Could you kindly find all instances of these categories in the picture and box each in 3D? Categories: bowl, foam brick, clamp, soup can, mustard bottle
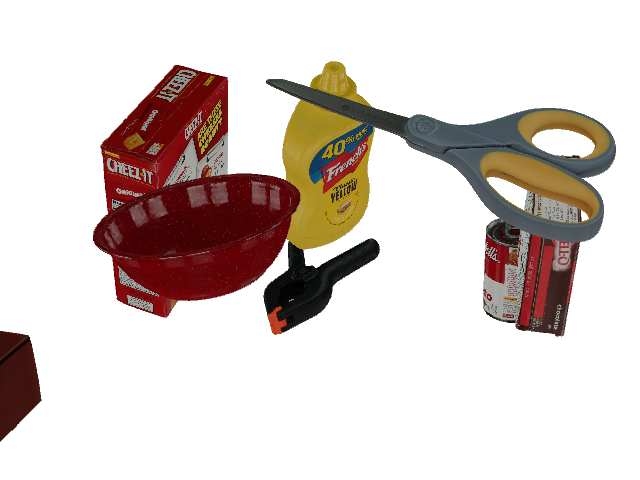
[{"bbox_3d":[-0.090,0.002,0.828,0.162,0.055,0.162,-9,23,4],"label":"bowl"},{"bbox_3d":[-0.225,0.098,0.684,0.053,0.051,0.078,7,29,22],"label":"foam brick"},{"bbox_3d":[-0.004,0.045,1.232,0.120,0.039,0.171,-7,35,26],"label":"clamp"},{"bbox_3d":[0.218,0.033,1.202,0.068,0.102,0.068,-2,29,1],"label":"soup can"},{"bbox_3d":[0.008,-0.083,0.984,0.096,0.192,0.058,-31,55,-28],"label":"mustard bottle"}]

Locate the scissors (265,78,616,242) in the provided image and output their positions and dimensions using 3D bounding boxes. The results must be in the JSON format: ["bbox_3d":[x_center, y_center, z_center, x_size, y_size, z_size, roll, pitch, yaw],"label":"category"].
[{"bbox_3d":[0.075,-0.066,0.591,0.202,0.016,0.096,34,57,24],"label":"scissors"}]

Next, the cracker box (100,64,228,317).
[{"bbox_3d":[-0.161,-0.052,1.134,0.072,0.214,0.164,16,43,14],"label":"cracker box"}]

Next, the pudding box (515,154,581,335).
[{"bbox_3d":[0.166,0.000,0.775,0.039,0.090,0.113,7,33,7],"label":"pudding box"}]
